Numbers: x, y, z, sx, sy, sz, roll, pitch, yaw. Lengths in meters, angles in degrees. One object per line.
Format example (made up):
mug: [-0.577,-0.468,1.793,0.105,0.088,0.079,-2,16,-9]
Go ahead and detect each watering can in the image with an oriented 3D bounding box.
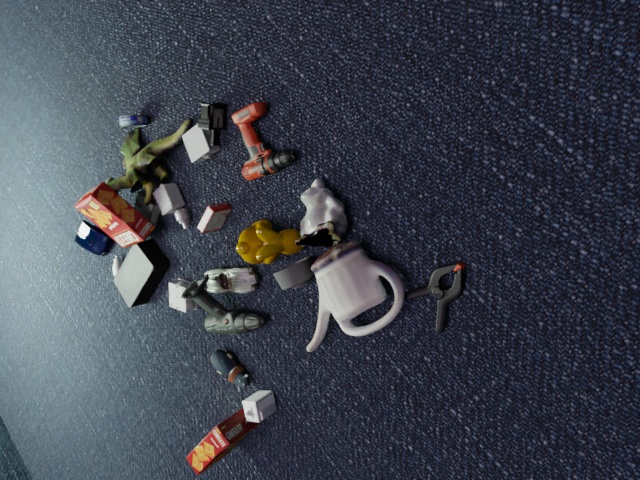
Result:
watering can: [0.047,0.137,1.258,0.343,0.104,0.226,-33,78,34]

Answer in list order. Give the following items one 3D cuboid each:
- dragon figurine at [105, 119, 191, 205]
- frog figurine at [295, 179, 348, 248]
dragon figurine: [-0.570,-0.272,1.643,0.407,0.121,0.246,-50,60,11]
frog figurine: [0.004,-0.064,1.276,0.135,0.122,0.163,-48,34,44]
